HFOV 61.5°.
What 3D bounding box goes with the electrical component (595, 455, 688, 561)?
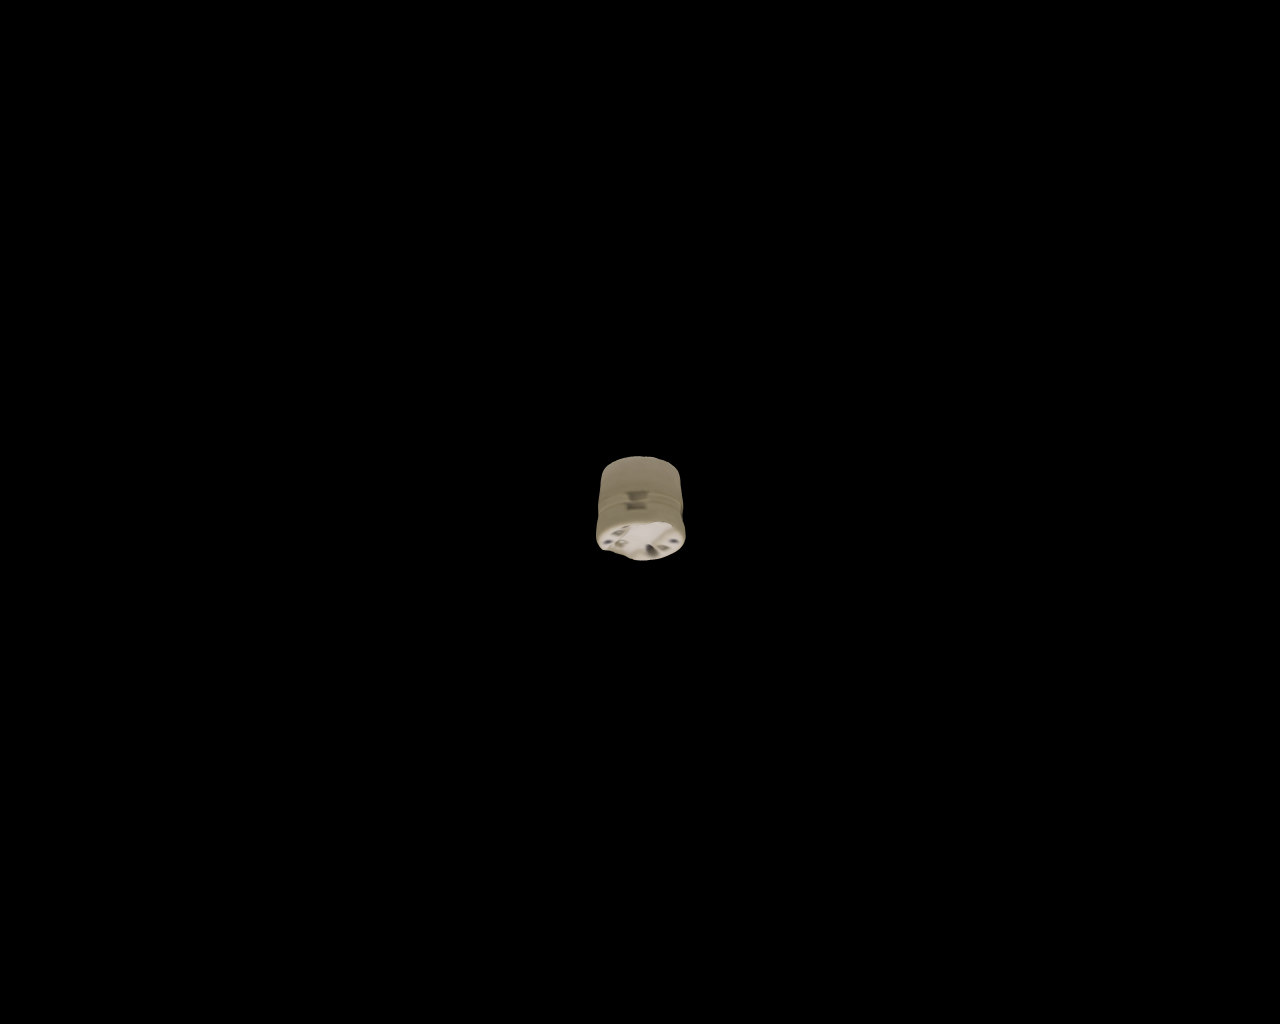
[{"bbox_3d":[0.001,-0.003,0.650,0.055,0.047,0.055,0,-27,0],"label":"electrical component"}]
